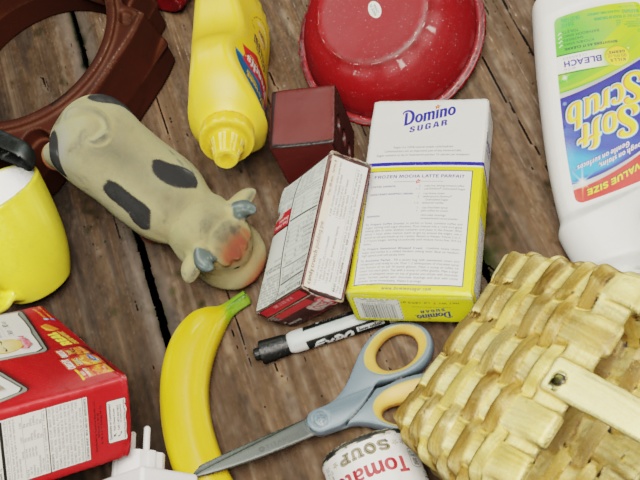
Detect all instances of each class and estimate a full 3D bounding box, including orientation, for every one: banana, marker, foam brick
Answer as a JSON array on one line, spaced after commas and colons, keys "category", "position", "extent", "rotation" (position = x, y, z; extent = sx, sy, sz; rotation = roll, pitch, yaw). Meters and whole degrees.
[{"category": "banana", "position": [-0.085, 0.129, 0.788], "extent": [0.070, 0.037, 0.198], "rotation": [-10, 64, 13]}, {"category": "marker", "position": [0.007, 0.068, 0.801], "extent": [0.121, 0.020, 0.020], "rotation": [-18, 62, 7]}, {"category": "foam brick", "position": [-0.005, -0.078, 0.840], "extent": [0.051, 0.078, 0.053], "rotation": [-5, 66, 12]}]

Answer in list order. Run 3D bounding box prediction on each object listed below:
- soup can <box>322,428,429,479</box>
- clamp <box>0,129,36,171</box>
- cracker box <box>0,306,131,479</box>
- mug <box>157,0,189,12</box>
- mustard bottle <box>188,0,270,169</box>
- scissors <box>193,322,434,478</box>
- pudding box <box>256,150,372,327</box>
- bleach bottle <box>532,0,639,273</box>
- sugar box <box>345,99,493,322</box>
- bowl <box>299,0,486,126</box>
[{"category": "soup can", "position": [0.048, 0.185, 0.708], "extent": [0.068, 0.068, 0.102], "rotation": [-23, 61, 4]}, {"category": "clamp", "position": [-0.312, -0.082, 0.851], "extent": [0.120, 0.039, 0.172], "rotation": [-33, 55, -16]}, {"category": "cracker box", "position": [-0.259, 0.120, 0.730], "extent": [0.213, 0.072, 0.164], "rotation": [-13, 22, -32]}, {"category": "mug", "position": [-0.149, -0.264, 0.961], "extent": [0.117, 0.093, 0.081], "rotation": [24, 79, 25]}, {"category": "mustard bottle", "position": [-0.071, -0.122, 0.835], "extent": [0.058, 0.096, 0.191], "rotation": [-10, 42, 7]}, {"category": "scissors", "position": [0.006, 0.112, 0.768], "extent": [0.202, 0.016, 0.096], "rotation": [-8, 58, 2]}, {"category": "pudding box", "position": [-0.005, 0.001, 0.795], "extent": [0.039, 0.090, 0.113], "rotation": [19, 68, -20]}, {"category": "bleach bottle", "position": [0.218, -0.069, 0.783], "extent": [0.103, 0.068, 0.251], "rotation": [-8, 66, 12]}, {"category": "sugar box", "position": [0.078, -0.025, 0.800], "extent": [0.093, 0.048, 0.176], "rotation": [1, 56, 16]}, {"category": "bowl", "position": [0.050, -0.176, 0.862], "extent": [0.162, 0.055, 0.162], "rotation": [-4, 78, 20]}]
